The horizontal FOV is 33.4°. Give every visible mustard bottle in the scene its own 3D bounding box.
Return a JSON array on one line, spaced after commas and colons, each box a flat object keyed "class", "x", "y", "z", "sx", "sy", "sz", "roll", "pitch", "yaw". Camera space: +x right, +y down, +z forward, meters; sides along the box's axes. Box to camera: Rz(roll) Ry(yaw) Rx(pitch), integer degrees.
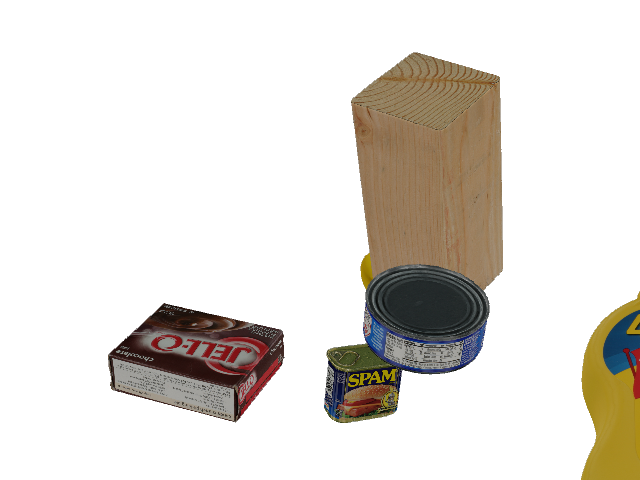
[{"class": "mustard bottle", "x": 0.180, "y": 0.081, "z": 0.535, "sx": 0.096, "sy": 0.058, "sz": 0.191, "roll": 6, "pitch": 40, "yaw": 11}]

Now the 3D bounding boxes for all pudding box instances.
[{"class": "pudding box", "x": -0.097, "y": 0.095, "z": 0.844, "sx": 0.114, "sy": 0.039, "sz": 0.090, "roll": 9, "pitch": 26, "yaw": 19}]

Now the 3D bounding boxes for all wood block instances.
[{"class": "wood block", "x": 0.097, "y": -0.044, "z": 0.921, "sx": 0.091, "sy": 0.206, "sz": 0.090, "roll": 24, "pitch": 50, "yaw": 34}]

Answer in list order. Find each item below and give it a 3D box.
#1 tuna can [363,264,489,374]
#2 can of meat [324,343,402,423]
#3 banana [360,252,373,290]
[{"class": "tuna can", "x": 0.073, "y": 0.054, "z": 0.741, "sx": 0.086, "sy": 0.034, "sz": 0.086, "roll": 3, "pitch": 33, "yaw": -2}, {"class": "can of meat", "x": 0.056, "y": 0.186, "z": 1.395, "sx": 0.102, "sy": 0.084, "sz": 0.057, "roll": -5, "pitch": 25, "yaw": -22}, {"class": "banana", "x": 0.090, "y": 0.058, "z": 1.171, "sx": 0.069, "sy": 0.037, "sz": 0.198, "roll": 4, "pitch": 20, "yaw": -36}]
